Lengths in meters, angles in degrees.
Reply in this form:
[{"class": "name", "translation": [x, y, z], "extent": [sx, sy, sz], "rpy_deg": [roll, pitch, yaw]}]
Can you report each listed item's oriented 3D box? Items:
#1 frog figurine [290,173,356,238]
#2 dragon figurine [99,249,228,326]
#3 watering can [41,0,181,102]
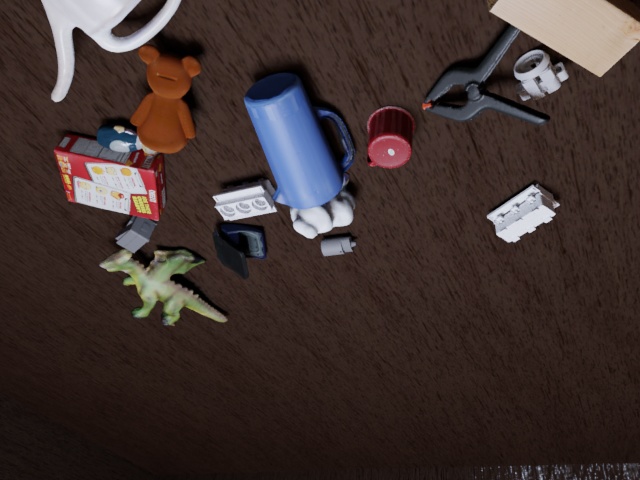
[{"class": "frog figurine", "translation": [0.003, -0.054, 1.082], "extent": [0.137, 0.163, 0.120], "rpy_deg": [7, 140, 3]}, {"class": "dragon figurine", "translation": [-0.399, 0.119, 1.418], "extent": [0.408, 0.125, 0.238], "rpy_deg": [17, 133, -28]}, {"class": "watering can", "translation": [-0.378, -0.382, 0.811], "extent": [0.345, 0.106, 0.221], "rpy_deg": [-33, 126, 15]}]
